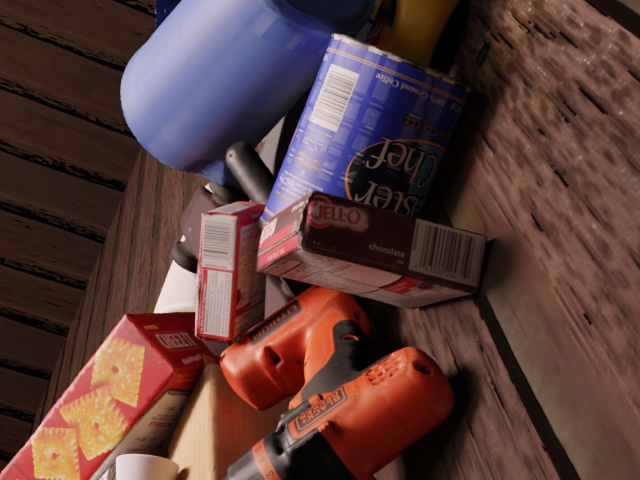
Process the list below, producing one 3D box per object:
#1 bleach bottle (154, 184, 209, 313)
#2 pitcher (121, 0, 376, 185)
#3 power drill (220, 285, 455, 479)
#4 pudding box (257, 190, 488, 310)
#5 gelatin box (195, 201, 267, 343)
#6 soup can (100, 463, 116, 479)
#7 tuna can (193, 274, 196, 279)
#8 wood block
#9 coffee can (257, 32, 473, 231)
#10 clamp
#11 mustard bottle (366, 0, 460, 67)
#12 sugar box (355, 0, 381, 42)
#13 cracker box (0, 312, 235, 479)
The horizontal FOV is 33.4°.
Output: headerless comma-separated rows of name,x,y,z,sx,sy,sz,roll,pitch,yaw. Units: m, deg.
bleach bottle,-0.107,0.018,1.147,0.068,0.102,0.250,-16,36,22
pitcher,-0.062,-0.163,0.841,0.243,0.149,0.145,-34,26,56
power drill,-0.017,0.107,0.653,0.184,0.057,0.188,-34,20,3
pudding box,0.028,0.008,0.632,0.090,0.113,0.039,155,130,-69
gelatin box,-0.061,0.021,0.748,0.073,0.030,0.089,-29,-55,-73
soup can,-0.156,0.220,0.793,0.102,0.068,0.068,-49,22,20
tuna can,-0.086,0.018,1.061,0.034,0.086,0.086,-56,21,38
wood block,-0.051,0.186,0.731,0.206,0.090,0.090,-103,36,-63
coffee can,0.030,-0.056,0.723,0.103,0.102,0.140,-132,63,-73
clamp,-0.005,0.001,0.827,0.039,0.120,0.171,-46,49,28
mustard bottle,0.060,-0.145,0.811,0.096,0.058,0.192,-101,34,-78
sugar box,0.062,-0.230,0.875,0.093,0.048,0.176,-32,-32,-64
cracker box,-0.157,0.154,0.878,0.214,0.072,0.164,-50,-19,15
